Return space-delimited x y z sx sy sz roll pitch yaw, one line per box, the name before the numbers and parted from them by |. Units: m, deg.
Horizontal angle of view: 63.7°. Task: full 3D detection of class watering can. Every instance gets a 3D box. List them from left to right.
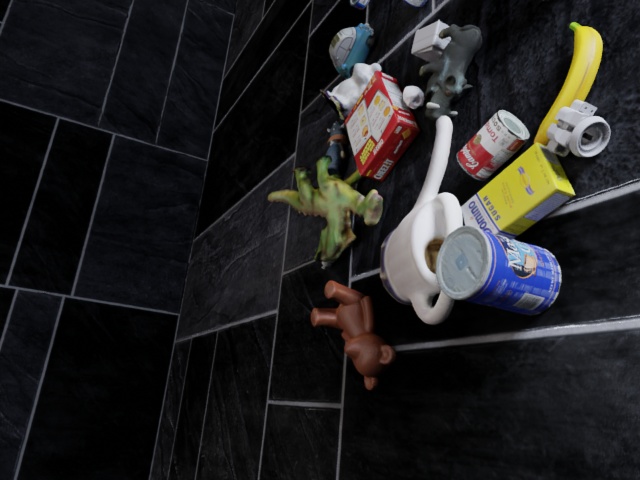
watering can | 0.186 -0.022 0.898 0.221 0.104 0.354 128 149 -65

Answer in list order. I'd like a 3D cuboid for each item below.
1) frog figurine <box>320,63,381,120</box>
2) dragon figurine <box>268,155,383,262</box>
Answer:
frog figurine | 0.100 -0.397 1.366 0.159 0.121 0.139 -35 21 -1
dragon figurine | 0.004 -0.064 1.281 0.406 0.121 0.247 -20 62 43
